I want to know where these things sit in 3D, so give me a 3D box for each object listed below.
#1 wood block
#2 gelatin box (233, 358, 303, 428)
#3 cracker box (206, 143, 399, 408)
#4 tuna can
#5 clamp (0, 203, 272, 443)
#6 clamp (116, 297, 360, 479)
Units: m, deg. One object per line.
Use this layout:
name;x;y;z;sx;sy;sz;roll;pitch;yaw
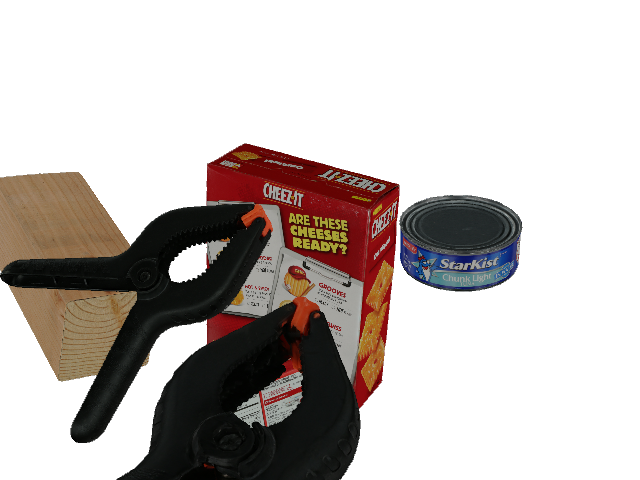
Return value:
wood block;-0.237;0.027;1.011;0.090;0.091;0.206;-7;37;-33
gelatin box;-0.039;0.098;0.623;0.073;0.089;0.030;-19;48;-13
cracker box;-0.019;0.034;0.979;0.164;0.214;0.072;17;31;23
tuna can;0.099;0.001;0.758;0.086;0.034;0.086;-2;29;1
clamp;-0.136;0.030;0.805;0.210;0.165;0.036;-37;-28;-6
clamp;-0.025;0.091;0.387;0.120;0.039;0.171;24;49;17
